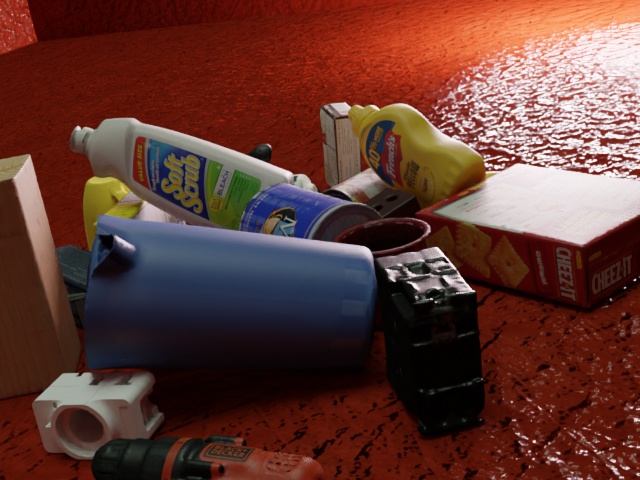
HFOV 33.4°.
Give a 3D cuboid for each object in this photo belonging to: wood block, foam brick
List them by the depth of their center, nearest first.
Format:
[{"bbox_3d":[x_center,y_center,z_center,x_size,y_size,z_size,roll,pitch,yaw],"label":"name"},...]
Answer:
[{"bbox_3d":[-0.296,0.036,1.004,0.091,0.206,0.090,-10,20,-2],"label":"wood block"},{"bbox_3d":[0.070,-0.014,1.165,0.078,0.051,0.053,-33,27,-22],"label":"foam brick"}]

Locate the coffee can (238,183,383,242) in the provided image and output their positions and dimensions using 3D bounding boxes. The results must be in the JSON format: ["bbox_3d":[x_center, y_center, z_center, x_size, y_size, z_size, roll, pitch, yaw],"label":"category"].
[{"bbox_3d":[-0.007,0.001,1.107,0.102,0.103,0.141,-21,22,-28],"label":"coffee can"}]

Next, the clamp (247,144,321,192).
[{"bbox_3d":[-0.111,-0.056,1.364,0.210,0.036,0.164,-18,-25,25],"label":"clamp"}]

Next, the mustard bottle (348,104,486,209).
[{"bbox_3d":[0.099,-0.099,1.204,0.058,0.096,0.192,-24,50,-32],"label":"mustard bottle"}]

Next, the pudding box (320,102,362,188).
[{"bbox_3d":[0.030,-0.118,1.408,0.039,0.113,0.090,-9,19,-9],"label":"pudding box"}]

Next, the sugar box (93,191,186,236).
[{"bbox_3d":[-0.207,-0.009,1.255,0.048,0.093,0.176,-7,19,11],"label":"sugar box"}]

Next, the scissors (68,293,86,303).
[{"bbox_3d":[-0.317,0.078,1.124,0.096,0.016,0.202,-32,15,-27],"label":"scissors"}]

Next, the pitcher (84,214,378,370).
[{"bbox_3d":[-0.078,0.057,0.925,0.242,0.145,0.149,4,12,-4],"label":"pitcher"}]

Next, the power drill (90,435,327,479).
[{"bbox_3d":[-0.109,0.190,0.697,0.185,0.057,0.187,-1,22,25],"label":"power drill"}]

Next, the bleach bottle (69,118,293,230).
[{"bbox_3d":[-0.162,-0.069,1.202,0.251,0.102,0.068,18,8,4],"label":"bleach bottle"}]

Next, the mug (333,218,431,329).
[{"bbox_3d":[0.067,0.028,1.024,0.093,0.081,0.117,-4,20,17],"label":"mug"}]

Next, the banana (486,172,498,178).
[{"bbox_3d":[0.169,-0.045,1.254,0.197,0.037,0.070,-25,53,-29],"label":"banana"}]

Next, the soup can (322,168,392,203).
[{"bbox_3d":[0.051,-0.044,1.256,0.069,0.068,0.102,6,25,39],"label":"soup can"}]

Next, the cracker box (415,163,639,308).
[{"bbox_3d":[0.228,-0.009,1.065,0.163,0.072,0.214,-25,25,-33],"label":"cracker box"}]
